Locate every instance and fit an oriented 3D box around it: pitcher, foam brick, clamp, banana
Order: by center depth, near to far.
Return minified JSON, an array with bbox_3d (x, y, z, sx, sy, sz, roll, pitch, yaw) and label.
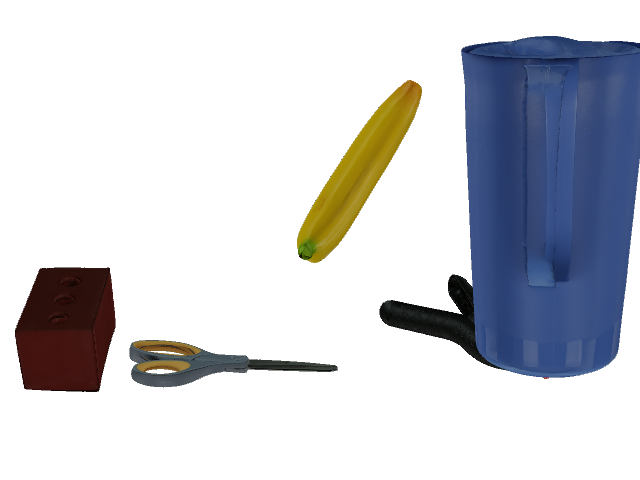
[{"bbox_3d":[-0.175,0.061,0.740,0.053,0.051,0.078,0,31,-2],"label":"foam brick"},{"bbox_3d":[0.167,-0.025,0.780,0.149,0.243,0.145,-11,17,-29],"label":"pitcher"},{"bbox_3d":[0.030,-0.050,0.911,0.037,0.197,0.070,36,-23,-11],"label":"banana"},{"bbox_3d":[0.156,0.080,1.029,0.172,0.039,0.120,24,36,29],"label":"clamp"}]

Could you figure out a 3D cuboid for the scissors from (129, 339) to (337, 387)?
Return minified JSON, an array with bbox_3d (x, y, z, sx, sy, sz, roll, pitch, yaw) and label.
[{"bbox_3d":[-0.091,0.123,1.012,0.202,0.016,0.096,7,17,10],"label":"scissors"}]
